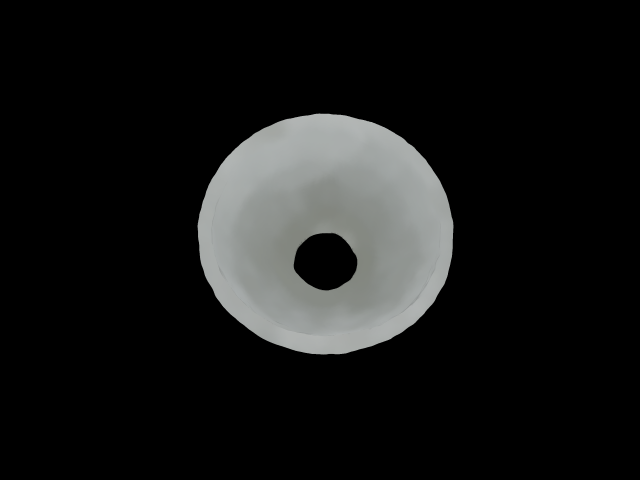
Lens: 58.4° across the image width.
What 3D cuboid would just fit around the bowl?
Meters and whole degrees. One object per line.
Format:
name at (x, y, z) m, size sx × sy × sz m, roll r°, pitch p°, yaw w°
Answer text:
bowl at (0.004, 0.001, 0.400) m, size 0.167 × 0.075 × 0.167 m, roll 0°, pitch 69°, yaw 0°
